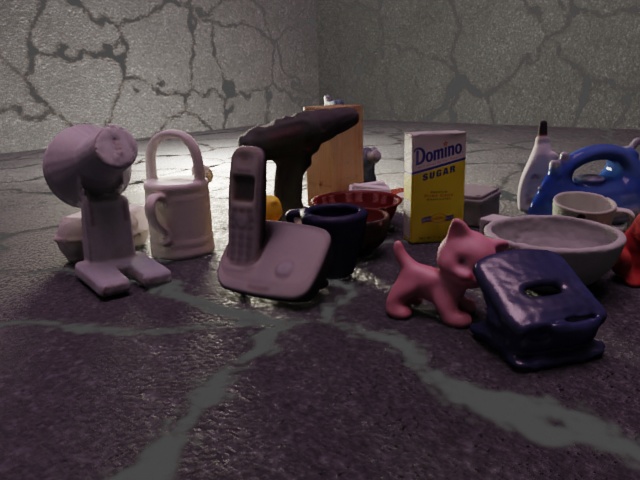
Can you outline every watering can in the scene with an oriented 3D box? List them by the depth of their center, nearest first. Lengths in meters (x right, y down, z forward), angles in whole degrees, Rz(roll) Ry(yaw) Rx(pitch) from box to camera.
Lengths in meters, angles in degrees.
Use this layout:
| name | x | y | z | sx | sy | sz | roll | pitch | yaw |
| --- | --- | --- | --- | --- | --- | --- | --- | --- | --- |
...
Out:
| name | x | y | z | sx | sy | sz | roll | pitch | yaw |
| --- | --- | --- | --- | --- | --- | --- | --- | --- | --- |
| watering can | -0.223 | -0.077 | 0.901 | 0.101 | 0.194 | 0.172 | -3 | 16 | -6 |

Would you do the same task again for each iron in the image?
| name | x | y | z | sx | sy | sz | roll | pitch | yaw |
| --- | --- | --- | --- | --- | --- | --- | --- | --- | --- |
| iron | 0.477 | -0.106 | 1.026 | 0.259 | 0.141 | 0.118 | -7 | 17 | -19 |

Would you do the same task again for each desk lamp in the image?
| name | x | y | z | sx | sy | sz | roll | pitch | yaw |
| --- | --- | --- | --- | --- | --- | --- | --- | --- | --- |
| desk lamp | -0.295 | -0.054 | 0.795 | 0.118 | 0.214 | 0.202 | -14 | 20 | -36 |

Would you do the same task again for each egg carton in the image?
| name | x | y | z | sx | sy | sz | roll | pitch | yaw |
| --- | --- | --- | --- | --- | --- | --- | --- | --- | --- |
| egg carton | -0.342 | -0.013 | 0.919 | 0.107 | 0.069 | 0.150 | 2 | 17 | 13 |

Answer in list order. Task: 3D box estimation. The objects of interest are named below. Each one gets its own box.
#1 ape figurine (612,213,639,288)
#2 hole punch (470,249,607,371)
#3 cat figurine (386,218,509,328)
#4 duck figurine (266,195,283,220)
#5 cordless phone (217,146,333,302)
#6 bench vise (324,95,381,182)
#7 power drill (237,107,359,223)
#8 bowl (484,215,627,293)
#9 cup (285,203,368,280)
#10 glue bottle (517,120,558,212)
| name | x | y | z | sx | sy | sz | roll | pitch | yaw |
| --- | --- | --- | --- | --- | --- | --- | --- | --- | --- |
| ape figurine | 0.414 | 0.007 | 0.733 | 0.077 | 0.092 | 0.076 | 3 | 17 | 16 |
| hole punch | 0.214 | 0.064 | 0.559 | 0.109 | 0.091 | 0.101 | -6 | 17 | -16 |
| cat figurine | 0.140 | 0.029 | 0.637 | 0.127 | 0.118 | 0.067 | 5 | 18 | 22 |
| duck figurine | -0.078 | -0.029 | 0.915 | 0.078 | 0.086 | 0.104 | -13 | 20 | -34 |
| cordless phone | -0.057 | -0.021 | 0.709 | 0.147 | 0.185 | 0.094 | 6 | 18 | 26 |
| bench vise | 0.068 | -0.235 | 1.372 | 0.206 | 0.220 | 0.122 | 8 | 19 | 29 |
| power drill | -0.034 | -0.134 | 1.055 | 0.230 | 0.208 | 0.075 | -7 | 17 | -18 |
| bowl | 0.291 | 0.022 | 0.724 | 0.167 | 0.075 | 0.167 | -1 | 16 | 1 |
| cup | 0.007 | 0.003 | 0.782 | 0.117 | 0.095 | 0.092 | 5 | 18 | 22 |
| glue bottle | 0.421 | -0.140 | 1.093 | 0.078 | 0.173 | 0.037 | 2 | 17 | 14 |
